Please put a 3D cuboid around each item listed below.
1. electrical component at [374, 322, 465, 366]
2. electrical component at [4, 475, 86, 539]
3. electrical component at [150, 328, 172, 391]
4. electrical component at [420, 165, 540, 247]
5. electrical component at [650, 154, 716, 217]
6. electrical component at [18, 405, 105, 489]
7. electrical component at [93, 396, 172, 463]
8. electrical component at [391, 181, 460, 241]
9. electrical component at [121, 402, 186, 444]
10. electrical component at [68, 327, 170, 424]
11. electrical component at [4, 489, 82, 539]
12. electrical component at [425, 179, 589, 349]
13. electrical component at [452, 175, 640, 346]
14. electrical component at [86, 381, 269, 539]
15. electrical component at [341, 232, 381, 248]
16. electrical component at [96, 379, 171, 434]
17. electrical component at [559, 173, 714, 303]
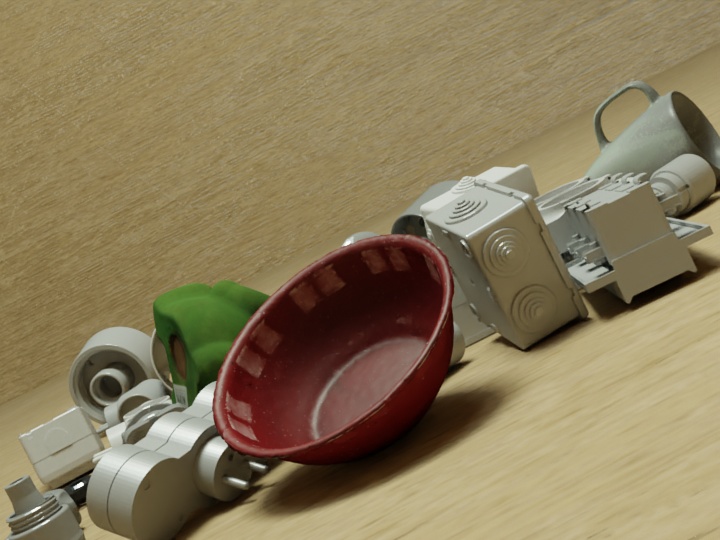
[{"bbox_3d":[0.037,0.055,0.695,0.065,0.044,0.044,-25,3,-41],"label":"electrical component"},{"bbox_3d":[-0.210,0.165,0.702,0.043,0.062,0.043,-26,5,2],"label":"electrical component"},{"bbox_3d":[-0.169,0.085,1.112,0.099,0.099,0.064,-28,-1,-18],"label":"electrical component"},{"bbox_3d":[0.107,-0.031,0.893,0.100,0.099,0.048,-28,18,-20],"label":"electrical component"},{"bbox_3d":[0.239,-0.060,0.827,0.078,0.040,0.040,-30,6,-33],"label":"electrical component"},{"bbox_3d":[-0.287,0.173,1.050,0.062,0.061,0.096,-28,-3,-13],"label":"electrical component"},{"bbox_3d":[-0.188,0.142,0.906,0.079,0.044,0.077,-24,5,-11],"label":"electrical component"},{"bbox_3d":[0.078,-0.024,0.965,0.064,0.099,0.099,-37,10,-33],"label":"electrical component"},{"bbox_3d":[-0.140,0.126,0.771,0.078,0.058,0.057,-28,8,-16],"label":"electrical component"},{"bbox_3d":[-0.276,0.125,1.214,0.108,0.108,0.060,-25,11,12],"label":"electrical component"},{"bbox_3d":[-0.234,0.186,0.772,0.061,0.035,0.035,-33,8,-31],"label":"electrical component"},{"bbox_3d":[0.090,-0.004,0.684,0.048,0.099,0.100,-31,17,-7],"label":"electrical component"},{"bbox_3d":[0.119,-0.008,0.799,0.186,0.060,0.105,-27,5,-1],"label":"electrical component"},{"bbox_3d":[-0.090,0.118,0.652,0.074,0.052,0.138,9,26,33],"label":"electrical component"},{"bbox_3d":[0.000,0.000,0.853,0.048,0.048,0.062,-29,-7,-23],"label":"electrical component"},{"bbox_3d":[-0.235,0.148,1.103,0.079,0.043,0.077,-27,5,2],"label":"electrical component"},{"bbox_3d":[0.165,-0.023,0.681,0.079,0.063,0.121,-26,3,6],"label":"electrical component"}]
